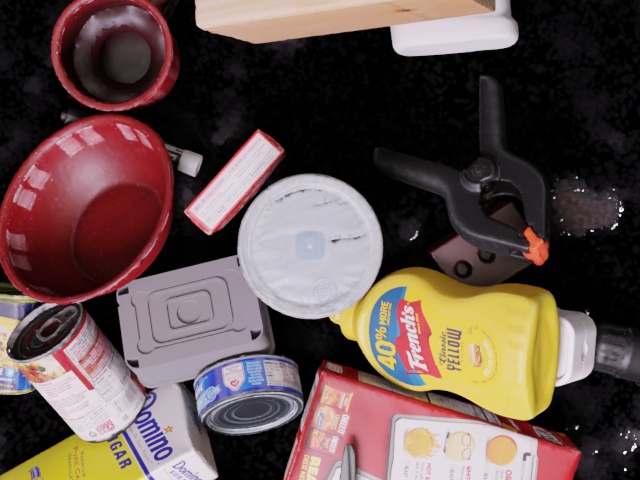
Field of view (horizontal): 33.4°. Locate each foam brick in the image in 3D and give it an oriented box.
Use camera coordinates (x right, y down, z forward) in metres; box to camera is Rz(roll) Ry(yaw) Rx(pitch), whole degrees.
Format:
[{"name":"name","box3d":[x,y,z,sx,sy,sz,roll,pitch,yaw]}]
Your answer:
[{"name":"foam brick","box3d":[0.131,0.010,0.858,0.078,0.051,0.053,-34,91,3]}]

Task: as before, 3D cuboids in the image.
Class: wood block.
[{"name":"wood block","box3d":[0.017,-0.206,0.790,0.206,0.090,0.090,-1,91,28]}]

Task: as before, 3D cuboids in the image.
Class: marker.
[{"name":"marker","box3d":[-0.156,-0.082,0.878,0.121,0.020,0.020,20,93,0]}]

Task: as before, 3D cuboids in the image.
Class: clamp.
[{"name":"clamp","box3d":[0.131,-0.055,0.828,0.120,0.039,0.172,-45,57,3]}]

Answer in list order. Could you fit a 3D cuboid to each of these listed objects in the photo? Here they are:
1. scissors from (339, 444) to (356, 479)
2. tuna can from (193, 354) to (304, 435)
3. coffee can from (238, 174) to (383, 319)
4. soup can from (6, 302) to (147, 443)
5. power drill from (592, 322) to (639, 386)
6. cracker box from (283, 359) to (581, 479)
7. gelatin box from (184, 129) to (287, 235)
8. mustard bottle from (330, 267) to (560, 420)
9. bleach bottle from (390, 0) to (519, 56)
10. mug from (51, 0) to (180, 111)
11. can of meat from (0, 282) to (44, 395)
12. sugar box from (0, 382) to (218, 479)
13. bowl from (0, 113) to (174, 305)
[{"name":"scissors","box3d":[0.035,0.264,0.802,0.096,0.016,0.202,18,89,7]},{"name":"tuna can","box3d":[-0.056,0.124,0.851,0.086,0.086,0.034,-14,60,2]},{"name":"coffee can","box3d":[-0.005,0.001,0.817,0.103,0.140,0.103,0,93,1]},{"name":"soup can","box3d":[-0.190,0.104,0.844,0.068,0.068,0.102,-28,123,3]},{"name":"power drill","box3d":[0.281,0.168,0.859,0.184,0.057,0.188,14,93,1]},{"name":"cracker box","box3d":[0.078,0.206,0.861,0.213,0.072,0.164,17,95,0]},{"name":"gelatin box","box3d":[-0.065,-0.046,0.850,0.030,0.073,0.089,41,93,-2]},{"name":"mustard bottle","box3d":[0.087,0.071,0.825,0.192,0.058,0.096,10,109,38]},{"name":"bleach bottle","box3d":[0.097,-0.276,0.838,0.102,0.068,0.251,-3,91,9]},{"name":"mug","box3d":[-0.149,-0.156,0.843,0.093,0.081,0.117,35,93,0]},{"name":"can of meat","box3d":[-0.277,0.078,0.872,0.102,0.057,0.084,6,95,1]},{"name":"sugar box","box3d":[-0.173,0.189,0.854,0.176,0.093,0.048,-32,126,3]},{"name":"bowl","box3d":[-0.174,-0.017,0.844,0.162,0.055,0.162,-10,64,20]}]
